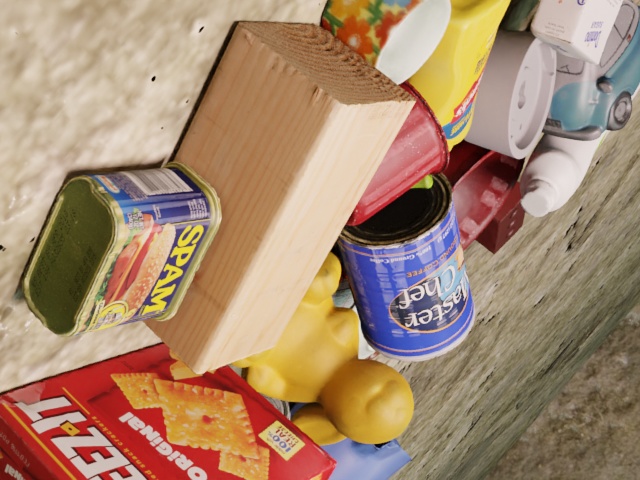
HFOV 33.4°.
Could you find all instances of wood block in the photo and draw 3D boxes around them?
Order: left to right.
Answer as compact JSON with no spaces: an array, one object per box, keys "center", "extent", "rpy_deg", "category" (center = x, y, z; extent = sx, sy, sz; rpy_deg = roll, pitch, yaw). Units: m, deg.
[{"center":[-0.040,-0.027,0.683],"extent":[0.090,0.091,0.206],"rpy_deg":[-14,140,-55],"category":"wood block"}]

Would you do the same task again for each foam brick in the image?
[{"center":[0.191,-0.033,1.165],"extent":[0.053,0.051,0.078],"rpy_deg":[-43,157,-17],"category":"foam brick"}]

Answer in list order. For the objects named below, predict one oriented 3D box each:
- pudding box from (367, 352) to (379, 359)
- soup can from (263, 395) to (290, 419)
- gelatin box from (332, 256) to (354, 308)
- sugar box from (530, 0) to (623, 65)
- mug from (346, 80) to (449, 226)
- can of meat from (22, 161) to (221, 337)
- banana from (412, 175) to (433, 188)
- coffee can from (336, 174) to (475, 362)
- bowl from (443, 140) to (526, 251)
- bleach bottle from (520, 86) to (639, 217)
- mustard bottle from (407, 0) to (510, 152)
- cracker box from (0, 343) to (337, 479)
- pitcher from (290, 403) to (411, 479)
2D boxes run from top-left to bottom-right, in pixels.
[{"center":[0.058,0.085,1.122],"extent":[0.113,0.039,0.090],"rpy_deg":[-34,153,-35],"category":"pudding box"},{"center":[-0.063,0.187,1.022],"extent":[0.068,0.068,0.102],"rpy_deg":[-38,155,-26],"category":"soup can"},{"center":[0.009,0.055,0.992],"extent":[0.073,0.030,0.089],"rpy_deg":[-8,134,-57],"category":"gelatin box"},{"center":[0.227,-0.236,0.854],"extent":[0.093,0.048,0.176],"rpy_deg":[6,109,-63],"category":"sugar box"},{"center":[0.027,-0.073,0.756],"extent":[0.081,0.093,0.117],"rpy_deg":[-37,126,-17],"category":"mug"},{"center":[-0.118,0.006,0.634],"extent":[0.083,0.057,0.102],"rpy_deg":[-10,136,-54],"category":"can of meat"},{"center":[-0.009,-0.007,0.814],"extent":[0.197,0.070,0.037],"rpy_deg":[-38,117,-8],"category":"banana"},{"center":[0.071,0.019,0.897],"extent":[0.102,0.103,0.140],"rpy_deg":[-40,136,-23],"category":"coffee can"},{"center":[0.123,-0.043,1.013],"extent":[0.162,0.055,0.162],"rpy_deg":[-40,157,-22],"category":"bowl"},{"center":[0.256,-0.111,1.054],"extent":[0.250,0.068,0.103],"rpy_deg":[-52,165,-42],"category":"bleach bottle"},{"center":[0.096,-0.126,0.819],"extent":[0.096,0.058,0.192],"rpy_deg":[-57,167,-34],"category":"mustard bottle"},{"center":[-0.113,0.156,0.746],"extent":[0.213,0.164,0.072],"rpy_deg":[-13,136,-57],"category":"cracker box"},{"center":[-0.031,0.267,1.157],"extent":[0.242,0.145,0.149],"rpy_deg":[-43,145,-6],"category":"pitcher"}]
